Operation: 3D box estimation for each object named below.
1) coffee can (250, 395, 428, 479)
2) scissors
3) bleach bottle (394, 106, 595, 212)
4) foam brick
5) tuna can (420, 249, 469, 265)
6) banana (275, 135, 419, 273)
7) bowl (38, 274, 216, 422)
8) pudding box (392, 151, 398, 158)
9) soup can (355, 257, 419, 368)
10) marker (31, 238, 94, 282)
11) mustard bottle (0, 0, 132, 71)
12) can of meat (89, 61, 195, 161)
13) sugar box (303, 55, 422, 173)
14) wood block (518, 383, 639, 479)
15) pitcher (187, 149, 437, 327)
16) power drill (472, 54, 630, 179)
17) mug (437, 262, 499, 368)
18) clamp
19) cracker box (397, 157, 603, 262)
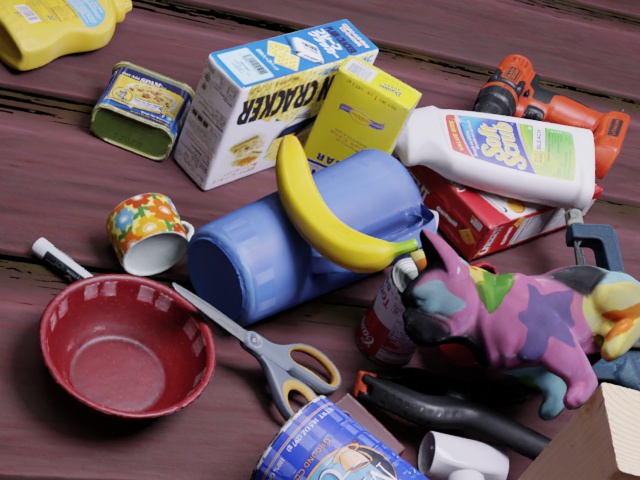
[{"bbox_3d":[0.026,0.214,0.900,0.140,0.103,0.102,36,43,19],"label":"coffee can"},{"bbox_3d":[-0.061,0.116,1.007,0.201,0.016,0.096,26,49,-30],"label":"scissors"},{"bbox_3d":[0.189,-0.098,1.244,0.250,0.068,0.102,8,66,-5],"label":"bleach bottle"},{"bbox_3d":[0.030,0.194,0.993,0.078,0.051,0.052,42,45,17],"label":"foam brick"},{"bbox_3d":[0.134,0.051,1.198,0.086,0.034,0.086,13,44,-13],"label":"tuna can"},{"bbox_3d":[0.007,-0.026,1.022,0.069,0.037,0.198,-38,58,-15],"label":"banana"},{"bbox_3d":[-0.179,0.109,0.975,0.162,0.055,0.162,13,44,-13],"label":"bowl"},{"bbox_3d":[0.073,-0.146,1.360,0.089,0.039,0.113,-12,54,-34],"label":"pudding box"},{"bbox_3d":[0.086,0.075,1.100,0.068,0.102,0.068,14,44,-14],"label":"soup can"},{"bbox_3d":[-0.231,0.039,1.046,0.121,0.020,0.020,35,43,10],"label":"marker"},{"bbox_3d":[-0.305,-0.265,1.283,0.096,0.058,0.191,45,46,19],"label":"mustard bottle"},{"bbox_3d":[-0.203,-0.146,1.216,0.102,0.058,0.084,21,45,-5],"label":"can of meat"},{"bbox_3d":[0.037,-0.114,1.209,0.093,0.176,0.048,31,41,6],"label":"sugar box"},{"bbox_3d":[0.243,0.230,0.945,0.090,0.206,0.091,16,43,-11],"label":"wood block"},{"bbox_3d":[-0.007,0.001,1.105,0.242,0.149,0.145,-25,72,-37],"label":"pitcher"},{"bbox_3d":[0.288,-0.151,1.347,0.187,0.057,0.184,29,44,6],"label":"power drill"},{"bbox_3d":[0.172,0.081,1.116,0.081,0.093,0.117,6,81,-48],"label":"mug"},{"bbox_3d":[0.139,0.161,1.072,0.210,0.036,0.164,14,16,2],"label":"clamp"},{"bbox_3d":[0.221,-0.073,1.335,0.213,0.072,0.164,-17,56,-36],"label":"cracker box"}]
